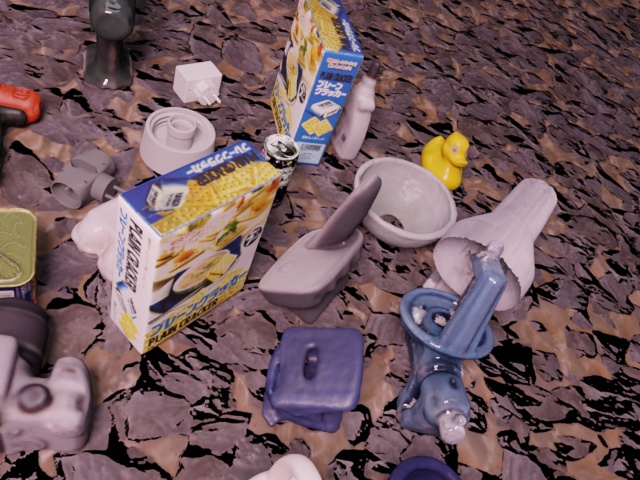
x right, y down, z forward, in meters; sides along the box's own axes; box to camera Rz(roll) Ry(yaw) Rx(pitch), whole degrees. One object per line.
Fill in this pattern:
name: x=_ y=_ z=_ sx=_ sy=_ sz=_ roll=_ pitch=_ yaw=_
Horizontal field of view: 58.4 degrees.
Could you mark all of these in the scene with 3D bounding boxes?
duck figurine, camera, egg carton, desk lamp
duck figurine: x=0.227 y=-0.152 z=1.006 sx=0.078 sy=0.086 sz=0.104 roll=1 pitch=51 yaw=-22
camera: x=-0.287 y=0.122 z=0.545 sx=0.143 sy=0.100 sz=0.136 roll=7 pitch=49 yaw=-17
egg carton: x=-0.217 y=-0.008 z=0.707 sx=0.107 sy=0.069 sz=0.151 roll=41 pitch=48 yaw=13
desk lamp: x=0.223 y=0.023 z=0.767 sx=0.118 sy=0.213 sz=0.204 roll=38 pitch=48 yaw=12

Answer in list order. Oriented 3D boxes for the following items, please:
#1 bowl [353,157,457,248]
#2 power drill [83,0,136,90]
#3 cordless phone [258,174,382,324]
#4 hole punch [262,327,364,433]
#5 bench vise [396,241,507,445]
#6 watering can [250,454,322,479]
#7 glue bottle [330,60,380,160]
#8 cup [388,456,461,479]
bowl: x=0.119 y=-0.045 z=0.877 sx=0.168 sy=0.074 sz=0.167 roll=12 pitch=48 yaw=-13
power drill: x=-0.315 y=-0.348 z=0.860 sx=0.076 sy=0.208 sz=0.229 roll=0 pitch=52 yaw=-22
cordless phone: x=0.007 y=0.003 z=0.713 sx=0.094 sy=0.185 sz=0.148 roll=33 pitch=47 yaw=6
hole punch: x=-0.008 y=0.151 z=0.644 sx=0.101 sy=0.091 sz=0.108 roll=16 pitch=47 yaw=-9
bench vise: x=0.166 y=0.117 z=0.658 sx=0.122 sy=0.219 sz=0.207 roll=1 pitch=51 yaw=-22
watering can: x=-0.039 y=0.249 z=0.476 sx=0.173 sy=0.194 sz=0.100 roll=-19 pitch=61 yaw=-34
glue bottle: x=0.062 y=-0.216 z=0.931 sx=0.037 sy=0.173 sz=0.078 roll=-5 pitch=53 yaw=-26
cup: x=0.090 y=0.287 z=0.567 sx=0.091 sy=0.095 sz=0.118 roll=24 pitch=46 yaw=-2
